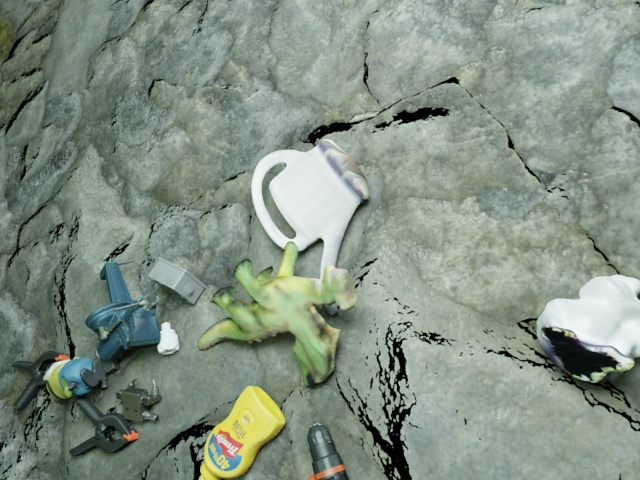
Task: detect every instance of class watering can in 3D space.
[{"bbox_3d":[0.003,-0.050,1.003,0.223,0.103,0.352,-38,71,11],"label":"watering can"}]

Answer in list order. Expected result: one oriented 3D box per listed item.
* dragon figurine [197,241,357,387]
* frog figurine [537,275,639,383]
[{"bbox_3d":[-0.074,0.163,0.941,0.246,0.123,0.403,51,124,20],"label":"dragon figurine"},{"bbox_3d":[0.398,0.119,0.748,0.138,0.120,0.162,9,40,38],"label":"frog figurine"}]
